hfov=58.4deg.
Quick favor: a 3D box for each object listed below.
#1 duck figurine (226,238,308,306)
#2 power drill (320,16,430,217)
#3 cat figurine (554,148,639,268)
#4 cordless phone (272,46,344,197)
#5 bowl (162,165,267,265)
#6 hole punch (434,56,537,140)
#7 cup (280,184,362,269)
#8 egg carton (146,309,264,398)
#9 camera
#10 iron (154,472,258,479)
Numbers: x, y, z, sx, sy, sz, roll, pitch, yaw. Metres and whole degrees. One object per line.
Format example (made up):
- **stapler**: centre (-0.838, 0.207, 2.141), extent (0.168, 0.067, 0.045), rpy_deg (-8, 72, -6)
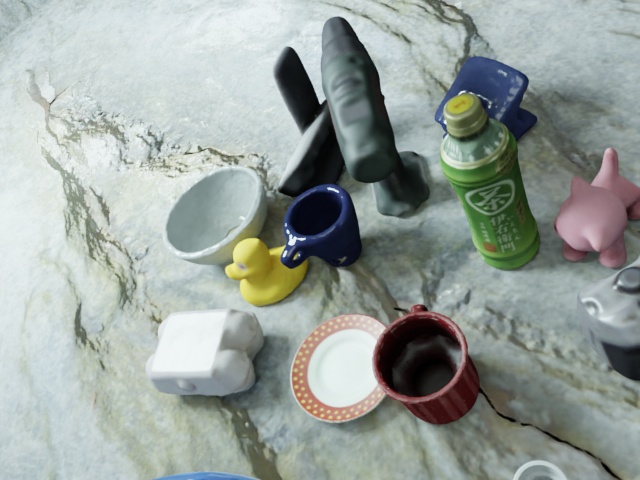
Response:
- **duck figurine**: centre (-0.073, 0.029, 0.744), extent (0.104, 0.086, 0.077), rpy_deg (-32, 46, 5)
- **power drill**: centre (0.064, -0.137, 0.708), extent (0.075, 0.209, 0.229), rpy_deg (-21, 48, 15)
- **cat figurine**: centre (0.274, -0.032, 0.565), extent (0.067, 0.118, 0.128), rpy_deg (13, 63, 37)
- **cordless phone**: centre (-0.035, -0.161, 0.801), extent (0.093, 0.186, 0.148), rpy_deg (3, 58, 32)
- **bowl**: centre (-0.140, -0.024, 0.834), extent (0.167, 0.075, 0.167), rpy_deg (-16, 49, 19)
- **hole punch**: centre (0.207, -0.165, 0.729), extent (0.101, 0.091, 0.108), rpy_deg (-43, 46, -6)
- **cup**: centre (0.007, 0.003, 0.712), extent (0.091, 0.095, 0.118), rpy_deg (24, 70, 41)
- **egg carton**: centre (-0.143, 0.141, 0.710), extent (0.150, 0.070, 0.107), rpy_deg (-8, 52, 25)
- **camera**: centre (0.313, 0.067, 0.477), extent (0.143, 0.101, 0.136), rpy_deg (-32, 46, 5)
- **iron**: centre (-0.168, 0.275, 0.569), extent (0.258, 0.142, 0.118), rpy_deg (-23, 47, 13)
